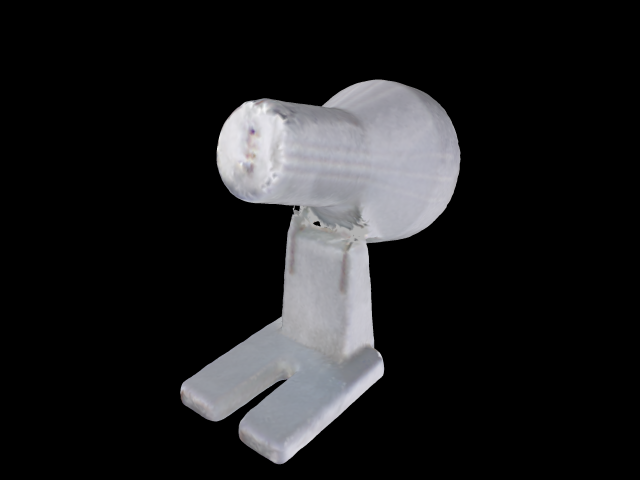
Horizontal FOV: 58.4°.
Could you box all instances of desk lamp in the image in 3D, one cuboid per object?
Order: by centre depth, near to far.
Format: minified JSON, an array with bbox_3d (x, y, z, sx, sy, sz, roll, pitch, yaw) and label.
[{"bbox_3d":[0.004,0.001,0.400,0.117,0.214,0.204,17,29,33],"label":"desk lamp"}]
